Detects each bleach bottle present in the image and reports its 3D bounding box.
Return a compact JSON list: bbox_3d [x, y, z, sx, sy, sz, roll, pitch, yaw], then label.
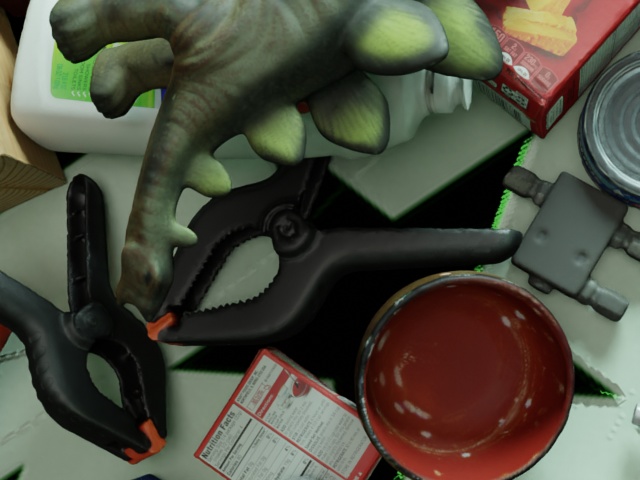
[{"bbox_3d":[-0.042,-0.095,0.586,0.251,0.068,0.102,3,74,18],"label":"bleach bottle"}]

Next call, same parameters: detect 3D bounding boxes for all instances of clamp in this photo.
[{"bbox_3d":[-0.004,0.001,0.600,0.210,0.036,0.165,-43,69,4],"label":"clamp"},{"bbox_3d":[-0.134,0.043,0.607,0.039,0.120,0.171,-27,100,49],"label":"clamp"}]

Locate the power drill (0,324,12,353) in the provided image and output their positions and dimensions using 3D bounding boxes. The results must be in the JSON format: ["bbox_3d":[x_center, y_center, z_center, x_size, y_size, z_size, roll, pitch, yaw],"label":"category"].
[{"bbox_3d":[-0.292,0.069,0.626,0.187,0.057,0.184,34,99,3],"label":"power drill"}]

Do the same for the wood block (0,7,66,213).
[{"bbox_3d":[-0.239,-0.118,0.634,0.090,0.090,0.206,-23,79,7],"label":"wood block"}]

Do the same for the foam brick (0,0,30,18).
[{"bbox_3d":[-0.164,-0.175,0.645,0.078,0.053,0.051,-13,81,8],"label":"foam brick"}]

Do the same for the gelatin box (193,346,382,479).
[{"bbox_3d":[-0.014,0.113,0.595,0.089,0.030,0.073,33,92,12],"label":"gelatin box"}]

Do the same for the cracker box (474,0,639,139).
[{"bbox_3d":[0.128,-0.190,0.582,0.164,0.072,0.214,41,92,14],"label":"cracker box"}]

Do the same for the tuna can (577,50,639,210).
[{"bbox_3d":[0.184,-0.060,0.577,0.086,0.033,0.086,-1,83,10],"label":"tuna can"}]
